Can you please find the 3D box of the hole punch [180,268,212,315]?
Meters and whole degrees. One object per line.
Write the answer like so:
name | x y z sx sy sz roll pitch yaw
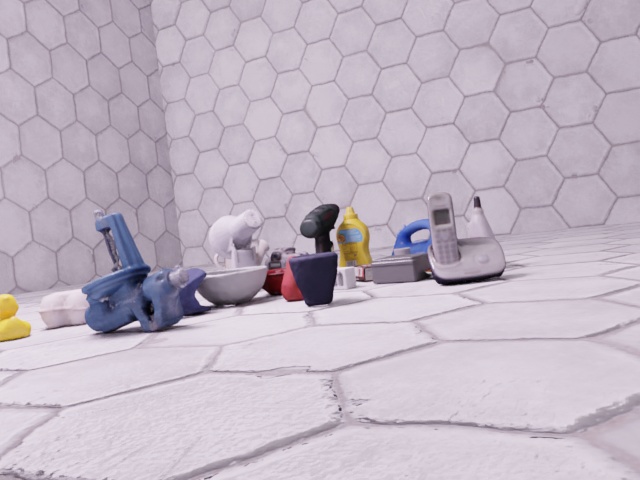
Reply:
hole punch | -0.279 0.106 1.135 0.101 0.091 0.108 -8 1 -37

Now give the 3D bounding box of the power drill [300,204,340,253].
power drill | 0.014 0.005 1.536 0.075 0.208 0.230 -6 1 19

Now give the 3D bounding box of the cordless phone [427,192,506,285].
cordless phone | 0.284 -0.008 1.140 0.147 0.185 0.094 -7 1 -1

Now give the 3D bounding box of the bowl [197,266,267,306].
bowl | -0.192 0.102 1.240 0.167 0.075 0.167 -7 1 0

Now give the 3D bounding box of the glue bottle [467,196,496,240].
glue bottle | 0.371 -0.016 1.328 0.037 0.173 0.078 -8 1 -35

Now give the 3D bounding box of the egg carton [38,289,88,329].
egg carton | -0.536 0.146 1.236 0.107 0.069 0.150 -7 1 -13

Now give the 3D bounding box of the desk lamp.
desk lamp | -0.204 0.029 1.546 0.118 0.213 0.202 -8 1 -37

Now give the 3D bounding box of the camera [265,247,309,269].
camera | -0.071 0.067 1.681 0.142 0.101 0.137 -6 1 37

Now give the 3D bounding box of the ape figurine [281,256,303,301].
ape figurine | -0.046 0.077 1.178 0.076 0.092 0.077 -7 1 -24

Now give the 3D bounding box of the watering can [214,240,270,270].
watering can | -0.238 0.039 1.741 0.100 0.194 0.173 -6 1 35

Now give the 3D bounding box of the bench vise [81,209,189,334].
bench vise | -0.323 0.049 1.006 0.207 0.220 0.121 -7 1 4

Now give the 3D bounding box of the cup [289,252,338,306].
cup | -0.007 0.073 1.065 0.091 0.095 0.118 -7 1 1

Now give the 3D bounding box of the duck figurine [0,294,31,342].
duck figurine | -0.603 0.148 1.103 0.078 0.086 0.104 -8 1 -43

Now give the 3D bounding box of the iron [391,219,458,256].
iron | 0.268 0.009 1.549 0.119 0.141 0.257 -8 1 -36
